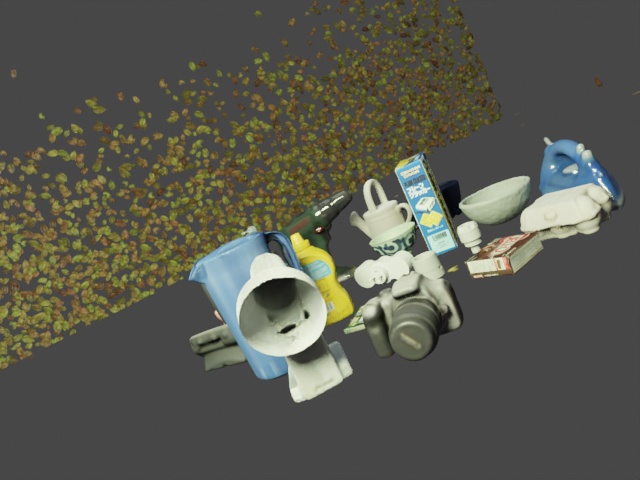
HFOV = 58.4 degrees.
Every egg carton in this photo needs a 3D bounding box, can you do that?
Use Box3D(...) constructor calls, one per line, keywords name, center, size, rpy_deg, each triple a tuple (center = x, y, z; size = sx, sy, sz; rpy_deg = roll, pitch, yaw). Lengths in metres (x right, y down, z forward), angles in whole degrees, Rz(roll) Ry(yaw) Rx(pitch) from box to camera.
Box3D(name="egg carton", center=(0.439, -0.047, 1.028), size=(0.107, 0.069, 0.150), rpy_deg=(-32, 11, -38))

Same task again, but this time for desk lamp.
Box3D(name="desk lamp", center=(-0.042, 0.126, 0.846), size=(0.118, 0.213, 0.203), rpy_deg=(-25, 9, -3))

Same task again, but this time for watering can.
Box3D(name="watering can", center=(0.158, -0.066, 1.517), size=(0.172, 0.194, 0.101), rpy_deg=(-23, 9, 14))

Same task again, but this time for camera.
Box3D(name="camera", center=(0.123, 0.114, 0.832), size=(0.143, 0.101, 0.137), rpy_deg=(-21, 9, 22))

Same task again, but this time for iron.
Box3D(name="iron", center=(0.513, -0.140, 1.140), size=(0.118, 0.141, 0.258), rpy_deg=(-24, 8, 4))

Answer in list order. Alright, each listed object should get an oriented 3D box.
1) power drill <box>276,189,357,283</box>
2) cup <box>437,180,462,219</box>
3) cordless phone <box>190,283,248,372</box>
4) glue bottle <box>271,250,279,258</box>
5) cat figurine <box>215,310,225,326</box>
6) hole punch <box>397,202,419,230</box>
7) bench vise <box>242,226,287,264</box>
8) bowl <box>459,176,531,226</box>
Box3D(name="power drill", center=(0.013, 0.005, 1.447), size=(0.229, 0.208, 0.076), rpy_deg=(-23, 9, 14))
Box3D(name="cup", center=(0.344, -0.102, 1.551), size=(0.091, 0.095, 0.118), rpy_deg=(-21, 9, 23))
Box3D(name="cordless phone", center=(-0.213, 0.166, 1.185), size=(0.147, 0.185, 0.094), rpy_deg=(-22, 9, 21))
Box3D(name="glue bottle", center=(-0.064, 0.100, 1.204), size=(0.037, 0.173, 0.078), rpy_deg=(-19, 11, 35))
Box3D(name="cat figurine", center=(-0.183, 0.164, 1.345), size=(0.128, 0.118, 0.067), rpy_deg=(-26, 9, -6))
Box3D(name="hole punch", center=(0.277, -0.083, 1.638), size=(0.101, 0.091, 0.108), rpy_deg=(-25, 9, 1))
Box3D(name="bench vise", center=(-0.118, 0.070, 1.388), size=(0.121, 0.220, 0.207), rpy_deg=(-27, 9, -13))
Box3D(name="bowl", center=(0.406, -0.079, 1.299), size=(0.167, 0.075, 0.167), rpy_deg=(-24, 8, 4))
